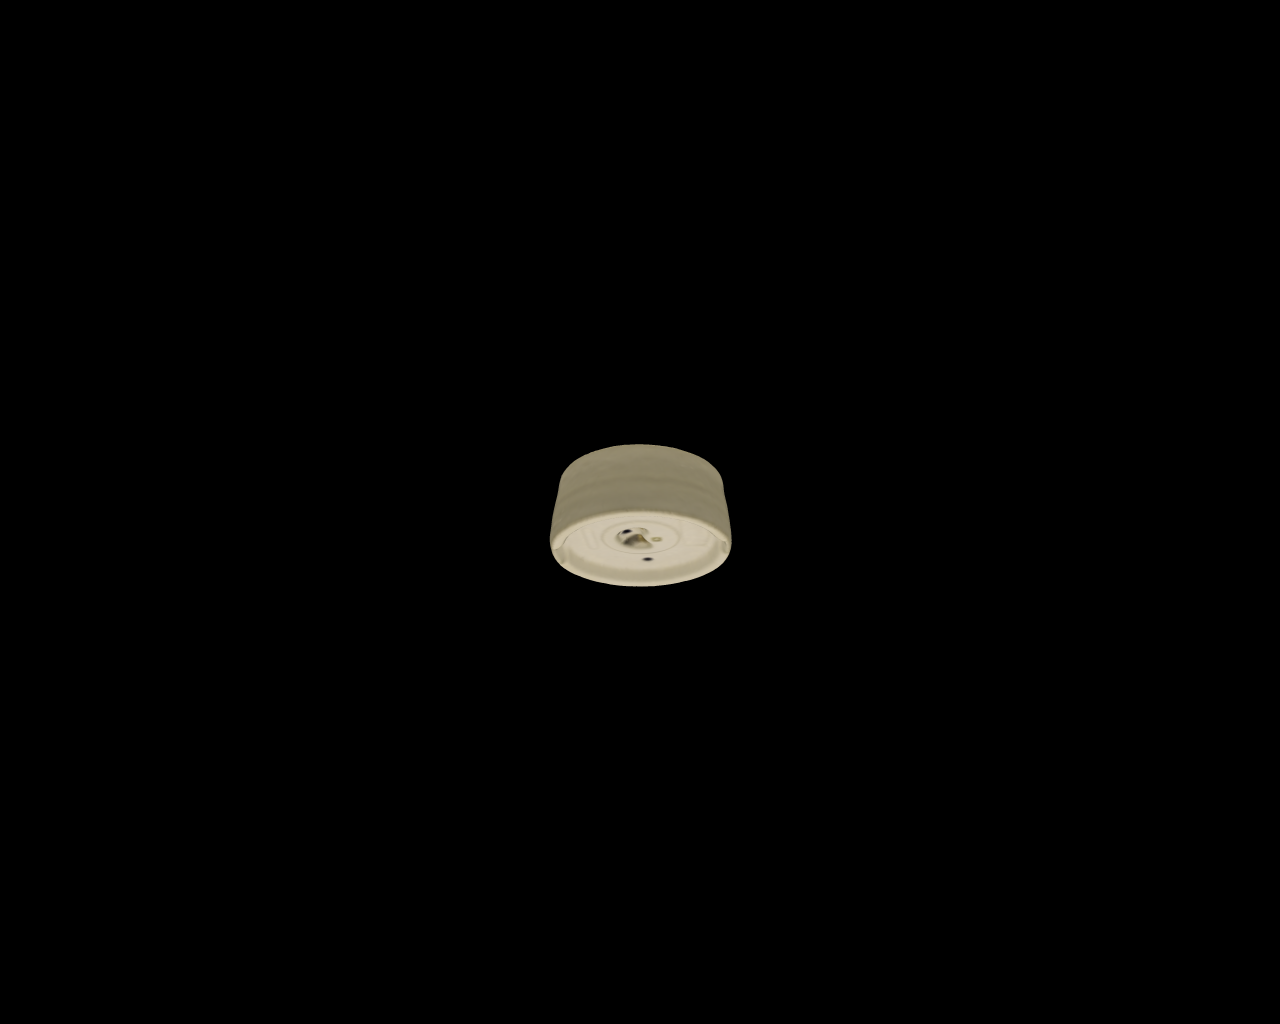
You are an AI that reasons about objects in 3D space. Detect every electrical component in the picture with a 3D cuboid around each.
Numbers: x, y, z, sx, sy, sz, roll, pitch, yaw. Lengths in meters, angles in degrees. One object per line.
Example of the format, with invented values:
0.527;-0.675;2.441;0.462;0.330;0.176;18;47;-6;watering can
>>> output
0.001;-0.003;0.650;0.108;0.060;0.108;0;-27;0;electrical component
